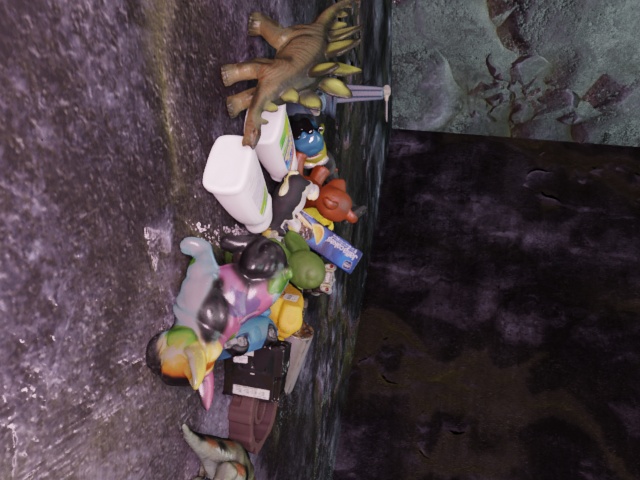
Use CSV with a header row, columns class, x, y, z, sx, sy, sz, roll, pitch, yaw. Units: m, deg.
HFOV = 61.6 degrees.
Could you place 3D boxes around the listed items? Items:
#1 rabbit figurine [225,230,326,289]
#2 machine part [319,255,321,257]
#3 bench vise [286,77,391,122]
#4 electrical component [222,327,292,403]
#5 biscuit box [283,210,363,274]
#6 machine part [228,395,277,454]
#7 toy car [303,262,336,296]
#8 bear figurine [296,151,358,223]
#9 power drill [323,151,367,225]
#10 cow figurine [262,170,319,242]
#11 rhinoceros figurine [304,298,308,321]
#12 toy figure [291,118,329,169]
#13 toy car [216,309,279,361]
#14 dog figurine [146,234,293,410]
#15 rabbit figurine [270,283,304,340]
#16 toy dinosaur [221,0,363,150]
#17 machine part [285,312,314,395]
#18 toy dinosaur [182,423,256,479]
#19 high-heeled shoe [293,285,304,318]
class,x,y,z,sx,sy,sz,roll,pitch,yaw
rabbit figurine,-0.069,0.053,0.982,0.159,0.170,0.121,-53,149,-67
machine part,-0.021,0.046,1.410,0.139,0.039,0.084,-40,-161,44
bench vise,0.039,-0.321,1.177,0.224,0.241,0.128,-101,-169,-74
electrical component,-0.115,0.225,0.998,0.058,0.115,0.134,-20,118,-79
biscuit box,-0.002,-0.004,1.188,0.059,0.202,0.063,-57,-167,-3
machine part,-0.137,0.344,1.110,0.179,0.056,0.179,6,90,-78
toy car,-0.002,0.097,1.306,0.202,0.056,0.073,155,-54,-73
bear figurine,0.006,-0.114,1.187,0.120,0.196,0.132,26,82,-40
power drill,0.043,-0.146,1.470,0.086,0.207,0.232,-37,172,-2
cow figurine,-0.075,-0.056,1.070,0.167,0.068,0.098,-60,160,-2
rhinoceros figurine,-0.075,0.229,1.331,0.112,0.073,0.190,96,2,-72
toy figure,-0.023,-0.232,1.276,0.180,0.082,0.089,59,40,-68
toy car,-0.145,0.138,0.876,0.161,0.109,0.103,6,67,-68
dog figurine,-0.130,0.109,0.725,0.108,0.192,0.219,92,-5,-54
rabbit figurine,-0.102,0.175,1.088,0.162,0.122,0.173,-94,-167,-79
toy dinosaur,-0.028,-0.310,0.906,0.105,0.199,0.471,87,16,-52
machine part,-0.074,0.266,1.222,0.079,0.079,0.243,-58,168,-65
toy dinosaur,-0.160,0.428,0.921,0.192,0.131,0.404,-88,176,-71
high-heeled shoe,-0.083,0.126,1.295,0.248,0.086,0.145,-66,-159,3
